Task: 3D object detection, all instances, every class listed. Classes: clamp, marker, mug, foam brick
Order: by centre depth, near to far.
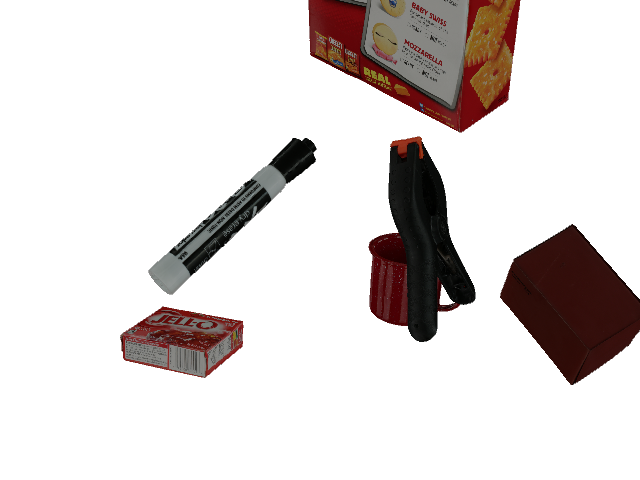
[{"bbox_3d":[-0.047,-0.016,0.604,0.121,0.020,0.020,-44,16,-17],"label":"marker"},{"bbox_3d":[0.161,0.041,0.683,0.051,0.078,0.053,-28,-26,-17],"label":"foam brick"},{"bbox_3d":[0.088,0.000,0.917,0.039,0.171,0.120,-13,16,24],"label":"clamp"},{"bbox_3d":[0.110,0.048,1.228,0.117,0.081,0.093,11,25,18],"label":"mug"}]

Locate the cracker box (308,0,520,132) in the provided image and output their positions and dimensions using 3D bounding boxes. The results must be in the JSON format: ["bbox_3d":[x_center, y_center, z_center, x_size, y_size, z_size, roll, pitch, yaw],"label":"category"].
[{"bbox_3d":[0.069,-0.210,0.795,0.164,0.214,0.072,33,52,32],"label":"cracker box"}]

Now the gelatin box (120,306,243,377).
[{"bbox_3d":[-0.126,0.091,0.976,0.089,0.030,0.073,9,20,22],"label":"gelatin box"}]
